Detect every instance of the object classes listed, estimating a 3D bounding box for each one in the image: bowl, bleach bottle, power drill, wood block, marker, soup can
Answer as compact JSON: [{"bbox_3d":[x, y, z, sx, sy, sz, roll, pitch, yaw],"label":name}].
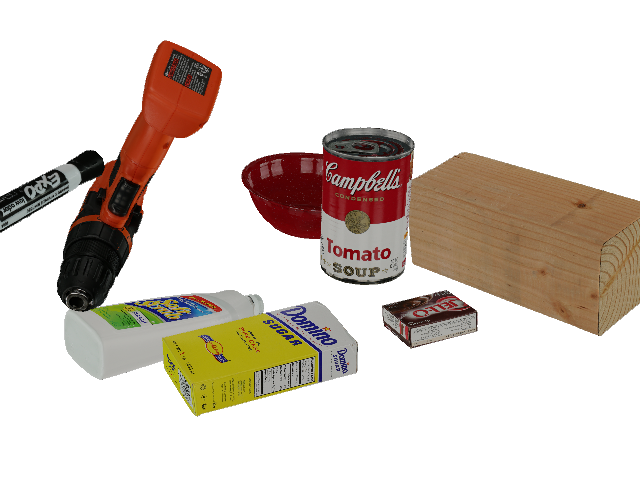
[{"bbox_3d":[-0.013,-0.046,1.225,0.162,0.055,0.162,5,27,-3],"label":"bowl"},{"bbox_3d":[-0.185,0.103,1.338,0.250,0.068,0.103,-13,29,-37],"label":"bleach bottle"},{"bbox_3d":[-0.149,-0.053,0.852,0.057,0.188,0.184,26,32,-17],"label":"power drill"},{"bbox_3d":[0.186,-0.004,0.961,0.090,0.090,0.206,-29,36,-36],"label":"wood block"},{"bbox_3d":[-0.172,-0.029,0.651,0.020,0.020,0.121,0,23,28],"label":"marker"},{"bbox_3d":[0.033,-0.026,0.801,0.068,0.102,0.068,1,24,-1],"label":"soup can"}]

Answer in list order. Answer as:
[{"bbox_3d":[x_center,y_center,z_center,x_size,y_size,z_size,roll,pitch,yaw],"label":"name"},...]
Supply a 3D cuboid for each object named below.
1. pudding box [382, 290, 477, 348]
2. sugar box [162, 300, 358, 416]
[{"bbox_3d":[0.159,0.113,1.553,0.113,0.039,0.090,-14,21,-19],"label":"pudding box"},{"bbox_3d":[-0.060,0.114,1.069,0.176,0.048,0.093,-15,32,-22],"label":"sugar box"}]
